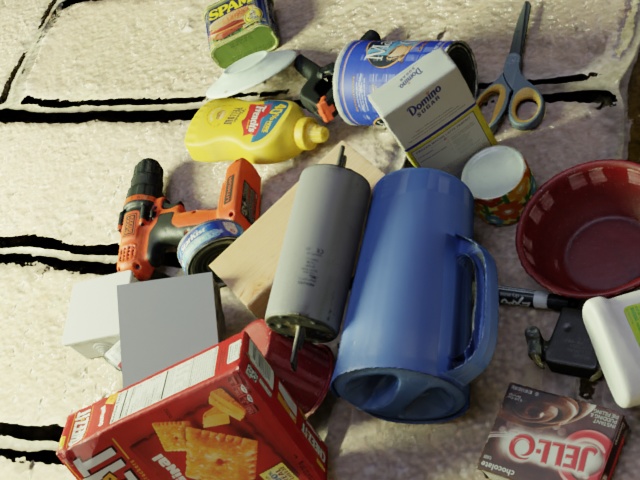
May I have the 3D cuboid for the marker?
[{"bbox_3d":[0.201,0.058,1.079,0.121,0.020,0.020,6,62,33],"label":"marker"}]

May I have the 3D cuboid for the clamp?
[{"bbox_3d":[0.024,-0.209,1.343,0.120,0.039,0.171,-26,34,16],"label":"clamp"}]

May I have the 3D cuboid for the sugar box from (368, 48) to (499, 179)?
[{"bbox_3d":[0.128,-0.118,1.140,0.093,0.176,0.048,-34,48,5],"label":"sugar box"}]

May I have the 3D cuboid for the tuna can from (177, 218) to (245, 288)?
[{"bbox_3d":[-0.122,0.018,1.250,0.086,0.086,0.034,-34,49,5],"label":"tuna can"}]

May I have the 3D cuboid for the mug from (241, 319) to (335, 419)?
[{"bbox_3d":[-0.052,0.137,1.113,0.117,0.081,0.093,-27,41,46],"label":"mug"}]

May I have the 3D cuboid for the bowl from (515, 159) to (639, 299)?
[{"bbox_3d":[0.278,0.000,1.051,0.162,0.055,0.162,-15,52,20],"label":"bowl"}]

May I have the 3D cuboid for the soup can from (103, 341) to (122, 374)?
[{"bbox_3d":[-0.193,0.117,1.232,0.069,0.068,0.102,31,77,41],"label":"soup can"}]

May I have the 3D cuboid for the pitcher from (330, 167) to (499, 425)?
[{"bbox_3d":[0.100,0.049,1.059,0.149,0.145,0.242,6,60,6],"label":"pitcher"}]

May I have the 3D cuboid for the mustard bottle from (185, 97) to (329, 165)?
[{"bbox_3d":[-0.073,-0.137,1.351,0.192,0.058,0.096,7,48,33],"label":"mustard bottle"}]

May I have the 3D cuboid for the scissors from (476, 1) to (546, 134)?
[{"bbox_3d":[0.240,-0.199,1.243,0.096,0.016,0.201,17,68,36],"label":"scissors"}]

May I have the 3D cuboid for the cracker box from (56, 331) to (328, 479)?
[{"bbox_3d":[-0.123,0.208,1.049,0.214,0.164,0.072,-26,23,14],"label":"cracker box"}]

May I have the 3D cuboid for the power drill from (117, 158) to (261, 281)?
[{"bbox_3d":[-0.167,-0.043,1.341,0.188,0.057,0.184,-15,55,24],"label":"power drill"}]

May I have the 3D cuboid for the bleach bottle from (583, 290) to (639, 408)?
[{"bbox_3d":[0.366,0.063,0.926,0.251,0.068,0.102,-18,73,2],"label":"bleach bottle"}]

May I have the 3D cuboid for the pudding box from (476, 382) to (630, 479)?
[{"bbox_3d":[0.211,0.188,0.966,0.114,0.039,0.090,11,64,35],"label":"pudding box"}]

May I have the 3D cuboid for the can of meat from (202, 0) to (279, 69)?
[{"bbox_3d":[-0.110,-0.295,1.487,0.102,0.057,0.084,-23,52,15],"label":"can of meat"}]

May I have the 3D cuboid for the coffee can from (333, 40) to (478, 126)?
[{"bbox_3d":[0.101,-0.183,1.253,0.141,0.102,0.102,7,62,33],"label":"coffee can"}]

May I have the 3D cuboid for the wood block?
[{"bbox_3d":[-0.007,0.002,1.193,0.206,0.090,0.091,-44,48,-4],"label":"wood block"}]
